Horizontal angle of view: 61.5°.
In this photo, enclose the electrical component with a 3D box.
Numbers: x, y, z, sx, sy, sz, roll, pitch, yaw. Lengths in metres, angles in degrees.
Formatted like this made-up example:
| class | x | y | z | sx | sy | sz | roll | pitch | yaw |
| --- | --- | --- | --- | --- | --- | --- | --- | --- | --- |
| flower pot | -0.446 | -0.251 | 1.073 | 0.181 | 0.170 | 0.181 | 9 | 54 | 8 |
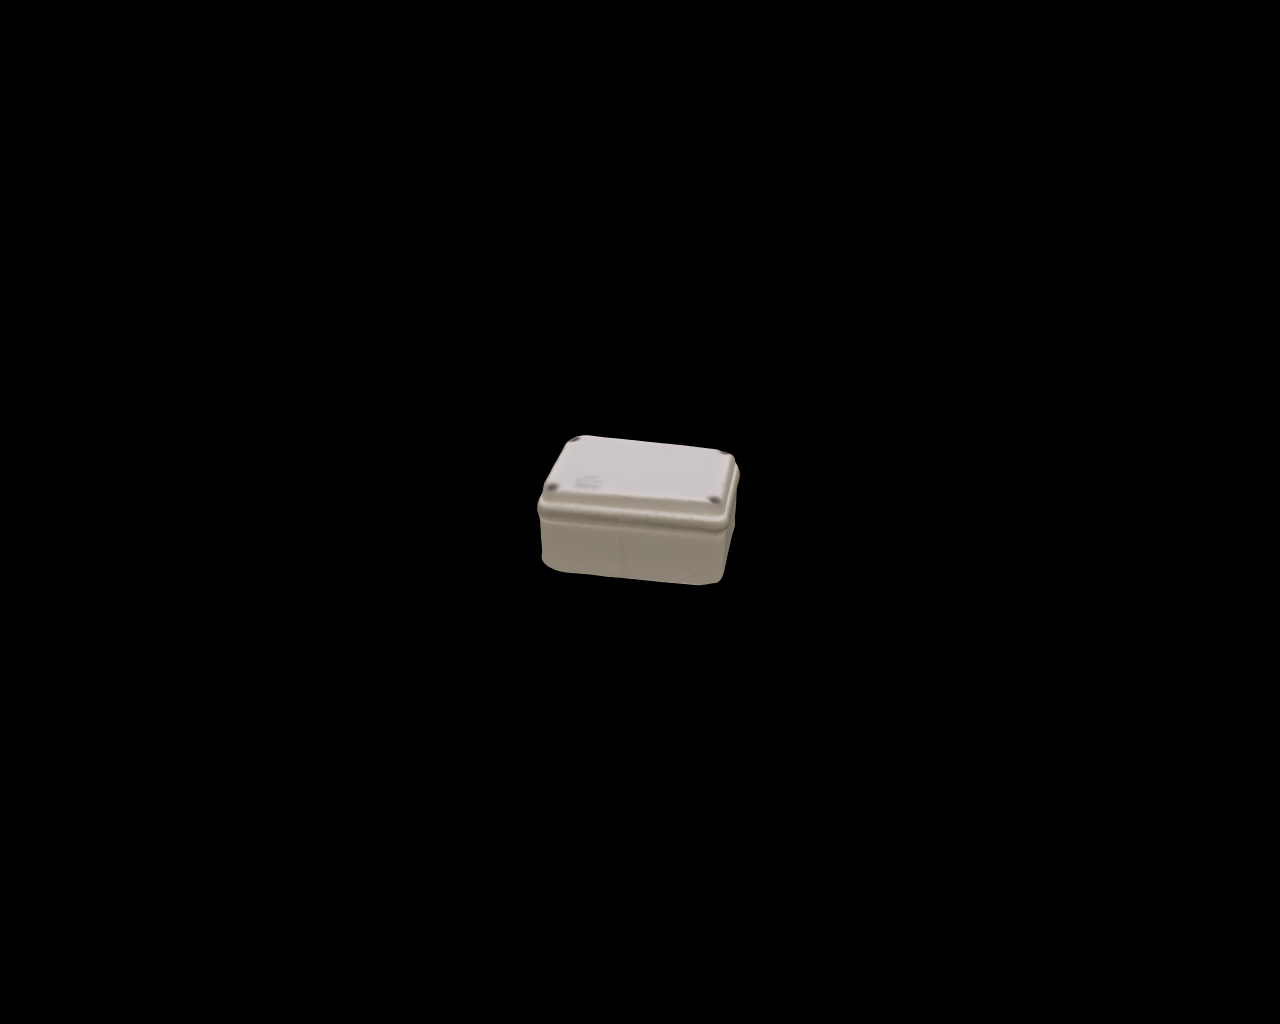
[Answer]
| class | x | y | z | sx | sy | sz | roll | pitch | yaw |
| --- | --- | --- | --- | --- | --- | --- | --- | --- | --- |
| electrical component | 0.001 | -0.003 | 0.650 | 0.113 | 0.057 | 0.078 | 6 | 32 | 9 |
